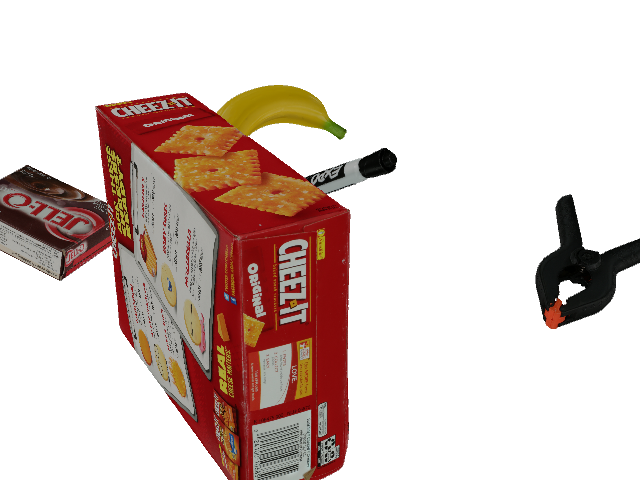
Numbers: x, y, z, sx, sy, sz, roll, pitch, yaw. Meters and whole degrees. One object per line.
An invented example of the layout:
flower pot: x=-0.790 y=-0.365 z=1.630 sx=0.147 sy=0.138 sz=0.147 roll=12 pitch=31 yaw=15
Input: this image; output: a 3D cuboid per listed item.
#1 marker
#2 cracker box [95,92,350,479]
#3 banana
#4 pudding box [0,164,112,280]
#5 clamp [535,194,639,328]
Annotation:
marker: x=0.011 y=-0.047 z=0.815 sx=0.020 sy=0.020 sz=0.121 roll=0 pitch=-12 yaw=-45
cracker box: x=-0.061 y=0.022 z=0.627 sx=0.072 sy=0.164 sz=0.214 roll=-13 pitch=29 yaw=-25
banana: x=-0.050 y=-0.118 z=1.020 sx=0.070 sy=0.037 sz=0.197 roll=42 pitch=34 yaw=23
pudding box: x=-0.249 y=-0.018 z=0.955 sx=0.113 sy=0.039 sz=0.089 roll=23 pitch=31 yaw=16
clamp: x=0.265 y=0.019 z=1.096 sx=0.120 sy=0.039 sz=0.171 roll=28 pitch=51 yaw=32
